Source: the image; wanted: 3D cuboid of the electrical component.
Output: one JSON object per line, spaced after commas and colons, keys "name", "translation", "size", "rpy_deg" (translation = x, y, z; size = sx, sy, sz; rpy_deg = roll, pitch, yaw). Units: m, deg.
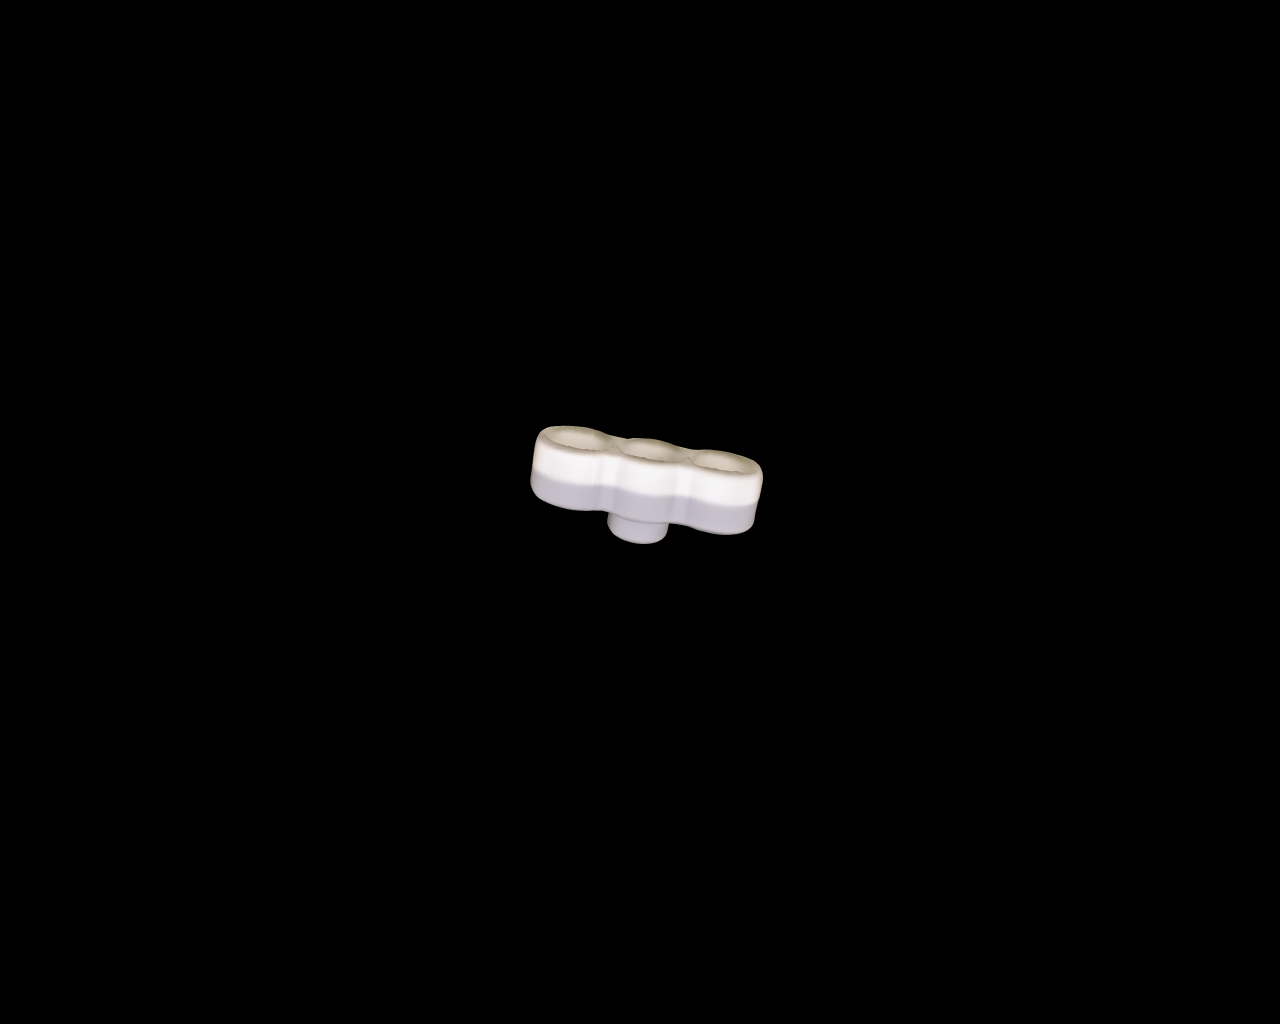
{"name": "electrical component", "translation": [0.001, -0.003, 0.650], "size": [0.138, 0.073, 0.052], "rpy_deg": [10, 20, -3]}
